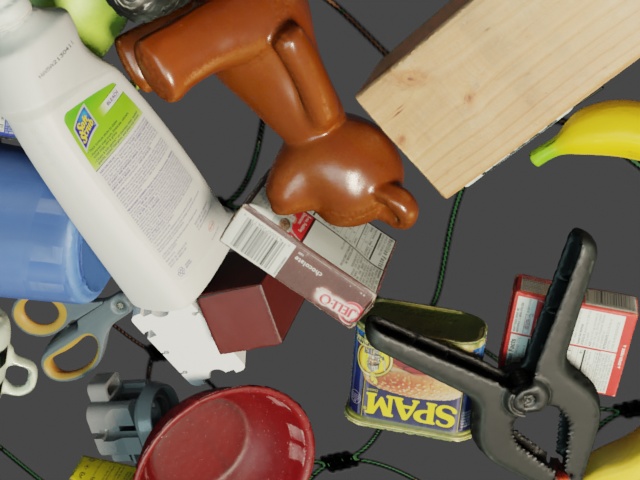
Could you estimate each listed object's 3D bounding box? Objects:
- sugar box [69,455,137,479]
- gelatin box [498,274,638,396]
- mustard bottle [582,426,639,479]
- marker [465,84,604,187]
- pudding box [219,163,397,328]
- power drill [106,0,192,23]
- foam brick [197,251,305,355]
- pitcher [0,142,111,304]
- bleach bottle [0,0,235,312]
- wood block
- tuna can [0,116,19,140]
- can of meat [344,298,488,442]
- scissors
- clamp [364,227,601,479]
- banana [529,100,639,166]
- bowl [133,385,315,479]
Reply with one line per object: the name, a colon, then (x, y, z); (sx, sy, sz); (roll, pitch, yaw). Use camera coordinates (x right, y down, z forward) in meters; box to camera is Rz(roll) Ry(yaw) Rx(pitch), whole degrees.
sugar box: (-0.135, 0.254, 0.947); (0.176, 0.048, 0.093); (9, 118, 7)
gelatin box: (0.179, 0.069, 0.778); (0.089, 0.030, 0.073); (11, 119, 9)
mustard bottle: (0.277, 0.153, 0.776); (0.096, 0.058, 0.192); (38, 119, -7)
marker: (0.141, -0.077, 0.721); (0.121, 0.020, 0.020); (-37, 102, 28)
pudding box: (-0.005, 0.001, 0.760); (0.113, 0.090, 0.039); (36, 118, -4)
power drill: (-0.034, -0.195, 0.628); (0.188, 0.184, 0.057); (-23, 112, 14)
foam brick: (-0.049, 0.043, 0.799); (0.053, 0.078, 0.051); (-11, 111, 19)
pitcher: (-0.280, -0.025, 0.795); (0.243, 0.149, 0.145); (8, 109, 8)
bleach bottle: (-0.144, -0.067, 0.712); (0.068, 0.102, 0.250); (2, 137, 31)
wood block: (0.133, -0.130, 0.657); (0.206, 0.090, 0.090); (-38, 101, 27)
tuna can: (-0.218, -0.106, 0.767); (0.086, 0.086, 0.034); (19, 121, 5)
can of meat: (0.073, 0.096, 0.805); (0.102, 0.057, 0.084); (9, 115, 10)
scissors: (-0.180, 0.043, 0.870); (0.096, 0.016, 0.202); (41, 118, -7)
clamp: (0.150, 0.096, 0.752); (0.165, 0.036, 0.210); (-29, 116, 12)
banana: (0.243, -0.046, 0.702); (0.198, 0.037, 0.070); (23, 137, 4)
bowl: (-0.086, 0.179, 0.862); (0.161, 0.055, 0.162); (-13, 117, -27)
